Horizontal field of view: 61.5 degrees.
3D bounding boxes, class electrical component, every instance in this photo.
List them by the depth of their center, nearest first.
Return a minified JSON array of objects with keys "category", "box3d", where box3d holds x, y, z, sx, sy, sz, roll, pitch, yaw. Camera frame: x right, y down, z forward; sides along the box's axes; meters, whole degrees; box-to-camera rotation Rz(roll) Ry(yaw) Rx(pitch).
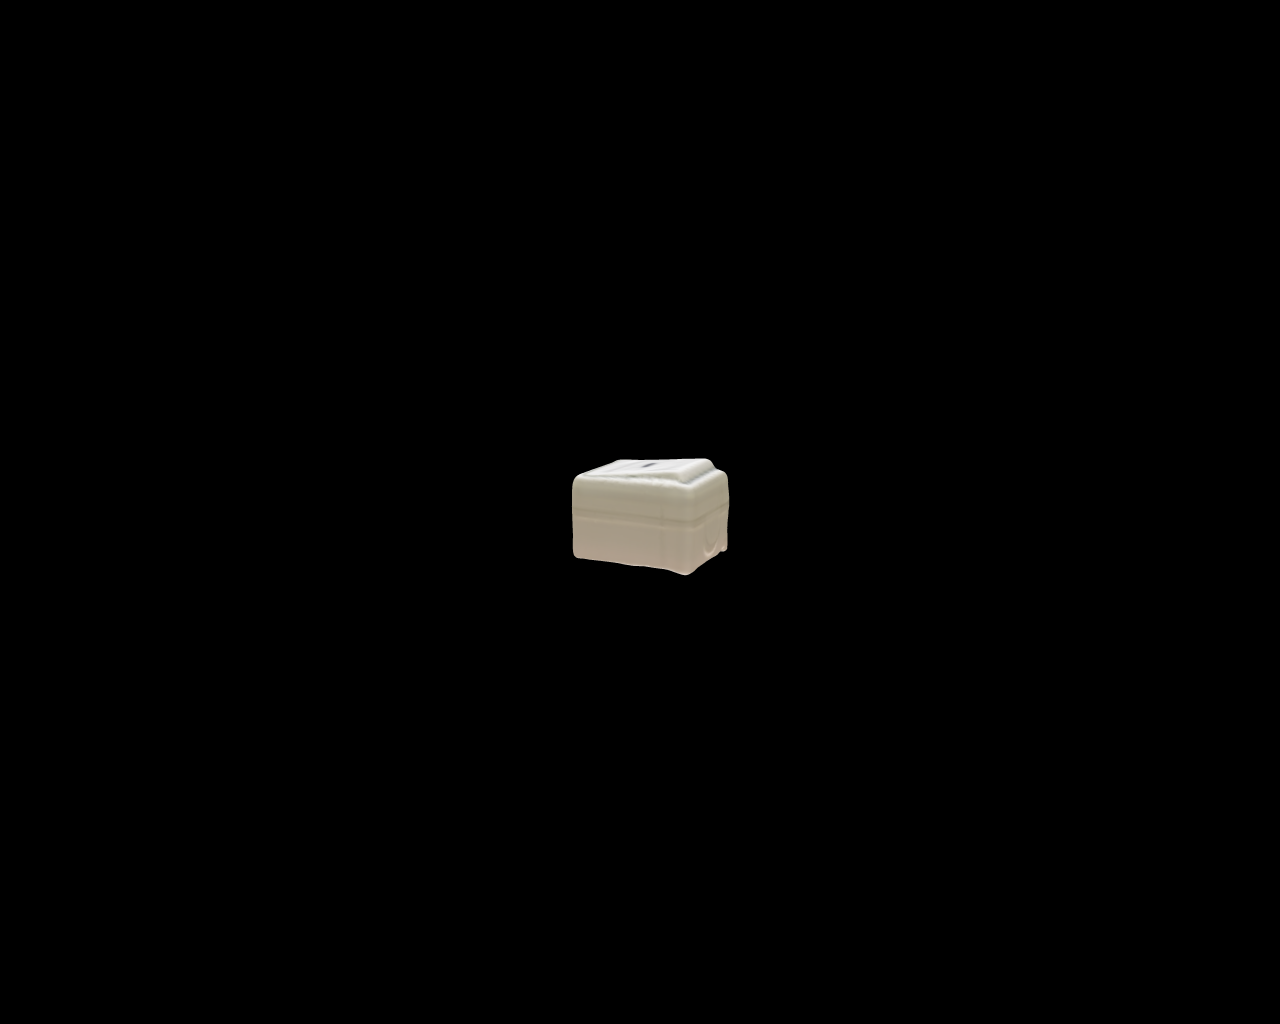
[{"category":"electrical component","box3d":[0.001,-0.003,0.650,0.096,0.061,0.062,7,16,26]}]
